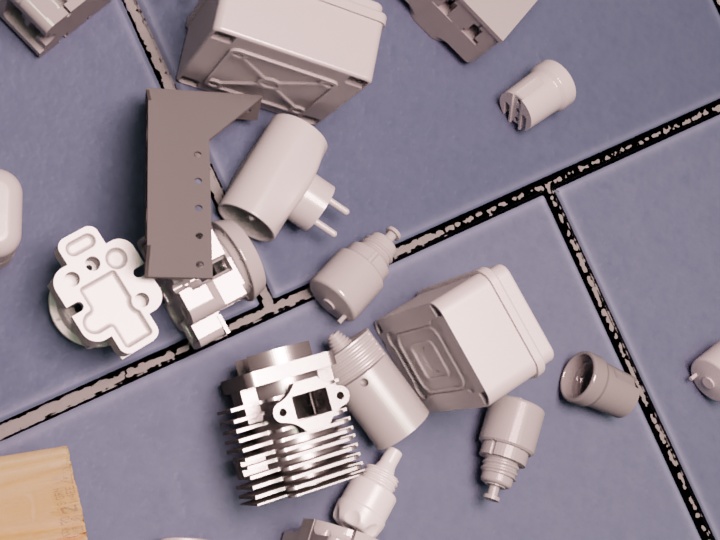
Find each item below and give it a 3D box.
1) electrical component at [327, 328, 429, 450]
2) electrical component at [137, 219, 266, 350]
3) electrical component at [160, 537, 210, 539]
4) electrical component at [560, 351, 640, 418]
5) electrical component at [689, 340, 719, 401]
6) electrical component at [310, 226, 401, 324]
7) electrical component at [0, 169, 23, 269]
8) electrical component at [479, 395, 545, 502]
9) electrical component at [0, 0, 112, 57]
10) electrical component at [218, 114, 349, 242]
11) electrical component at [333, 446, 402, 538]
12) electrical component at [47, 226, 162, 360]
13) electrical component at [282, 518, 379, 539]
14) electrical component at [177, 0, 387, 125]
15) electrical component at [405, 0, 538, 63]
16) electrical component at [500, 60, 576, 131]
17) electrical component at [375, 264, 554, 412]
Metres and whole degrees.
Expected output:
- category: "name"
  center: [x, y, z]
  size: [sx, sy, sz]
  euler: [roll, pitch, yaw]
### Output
- category: "electrical component"
  center: [0.005, 0.076, 0.724]
  size: [0.043, 0.043, 0.081]
  euler: [-39, 95, -25]
- category: "electrical component"
  center: [-0.098, 0.003, 0.688]
  size: [0.057, 0.058, 0.078]
  euler: [-29, 92, -23]
- category: "electrical component"
  center: [-0.105, 0.189, 0.656]
  size: [0.040, 0.040, 0.046]
  euler: [8, 83, -22]
- category: "electrical component"
  center: [0.179, 0.086, 0.799]
  size: [0.046, 0.040, 0.040]
  euler: [24, 71, -23]
- category: "electrical component"
  center: [0.298, 0.071, 0.852]
  size: [0.078, 0.040, 0.040]
  euler: [-32, 93, -25]
- category: "electrical component"
  center: [0.000, 0.000, 0.739]
  size: [0.040, 0.040, 0.078]
  euler: [46, 66, -9]
- category: "electrical component"
  center: [-0.249, -0.032, 0.629]
  size: [0.095, 0.059, 0.053]
  euler: [3, 78, -23]
- category: "electrical component"
  center: [0.103, 0.124, 0.758]
  size: [0.040, 0.040, 0.078]
  euler: [25, 71, -17]
- category: "electrical component"
  center: [-0.191, -0.191, 0.691]
  size: [0.055, 0.050, 0.089]
  euler: [47, 66, -8]
- category: "electrical component"
  center: [-0.044, -0.053, 0.729]
  size: [0.079, 0.043, 0.077]
  euler: [34, 68, -14]
- category: "electrical component"
  center: [0.009, 0.146, 0.717]
  size: [0.035, 0.035, 0.061]
  euler: [37, 65, -12]
- category: "electrical component"
  center: [-0.159, 0.017, 0.658]
  size: [0.058, 0.057, 0.078]
  euler: [-33, 93, -25]
- category: "electrical component"
  center: [0.025, 0.211, 0.679]
  size: [0.150, 0.089, 0.061]
  euler: [24, 71, -17]
- category: "electrical component"
  center: [-0.054, -0.148, 0.709]
  size: [0.109, 0.109, 0.056]
  euler: [15, 76, -20]
- category: "electrical component"
  center: [0.055, -0.259, 0.805]
  size: [0.186, 0.060, 0.105]
  euler: [44, 66, -10]
- category: "electrical component"
  center: [0.136, -0.133, 0.826]
  size: [0.046, 0.040, 0.040]
  euler: [-36, 95, -19]
- category: "electrical component"
  center: [0.068, 0.047, 0.719]
  size: [0.057, 0.113, 0.078]
  euler: [-30, 92, -22]
